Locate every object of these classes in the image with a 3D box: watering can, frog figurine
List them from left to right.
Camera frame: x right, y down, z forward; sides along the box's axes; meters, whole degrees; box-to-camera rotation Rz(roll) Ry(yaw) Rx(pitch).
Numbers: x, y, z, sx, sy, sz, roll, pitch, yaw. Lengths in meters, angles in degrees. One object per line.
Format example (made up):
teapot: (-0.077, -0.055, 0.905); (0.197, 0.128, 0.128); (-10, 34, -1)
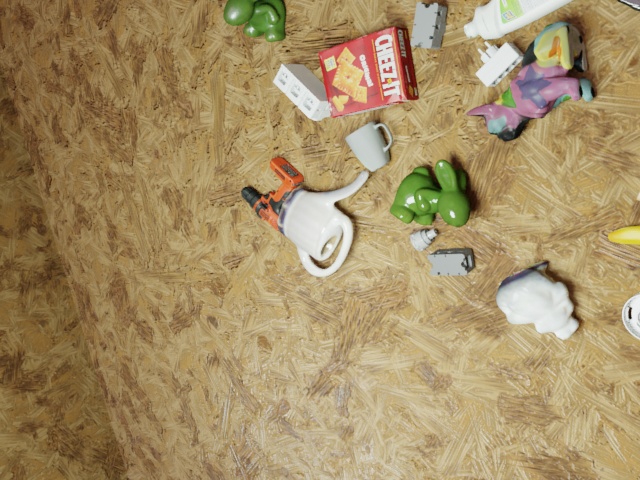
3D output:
watering can: (0.004, -0.068, 1.353); (0.227, 0.105, 0.341); (34, 121, 27)
frog figurine: (0.449, 0.137, 1.061); (0.136, 0.122, 0.162); (-33, 70, 19)
